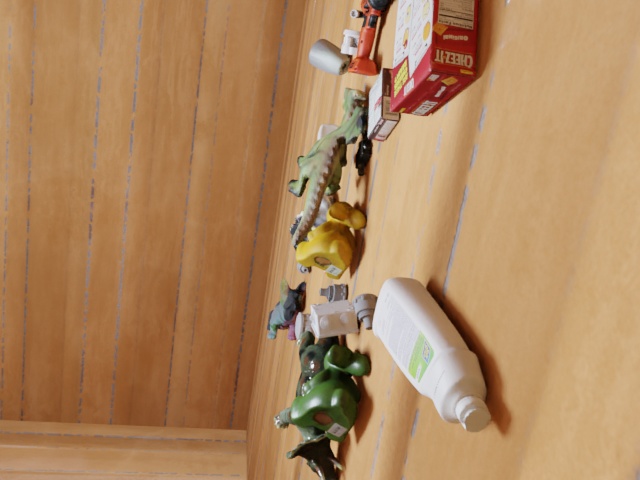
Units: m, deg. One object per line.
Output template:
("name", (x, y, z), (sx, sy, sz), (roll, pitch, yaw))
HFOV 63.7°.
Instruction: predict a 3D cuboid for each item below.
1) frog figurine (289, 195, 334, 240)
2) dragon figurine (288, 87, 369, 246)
("frog figurine", (0.004, -0.072, 1.439), (0.123, 0.134, 0.162), (28, 51, 19))
("dragon figurine", (0.034, -0.193, 1.120), (0.122, 0.421, 0.237), (23, -43, -12))
